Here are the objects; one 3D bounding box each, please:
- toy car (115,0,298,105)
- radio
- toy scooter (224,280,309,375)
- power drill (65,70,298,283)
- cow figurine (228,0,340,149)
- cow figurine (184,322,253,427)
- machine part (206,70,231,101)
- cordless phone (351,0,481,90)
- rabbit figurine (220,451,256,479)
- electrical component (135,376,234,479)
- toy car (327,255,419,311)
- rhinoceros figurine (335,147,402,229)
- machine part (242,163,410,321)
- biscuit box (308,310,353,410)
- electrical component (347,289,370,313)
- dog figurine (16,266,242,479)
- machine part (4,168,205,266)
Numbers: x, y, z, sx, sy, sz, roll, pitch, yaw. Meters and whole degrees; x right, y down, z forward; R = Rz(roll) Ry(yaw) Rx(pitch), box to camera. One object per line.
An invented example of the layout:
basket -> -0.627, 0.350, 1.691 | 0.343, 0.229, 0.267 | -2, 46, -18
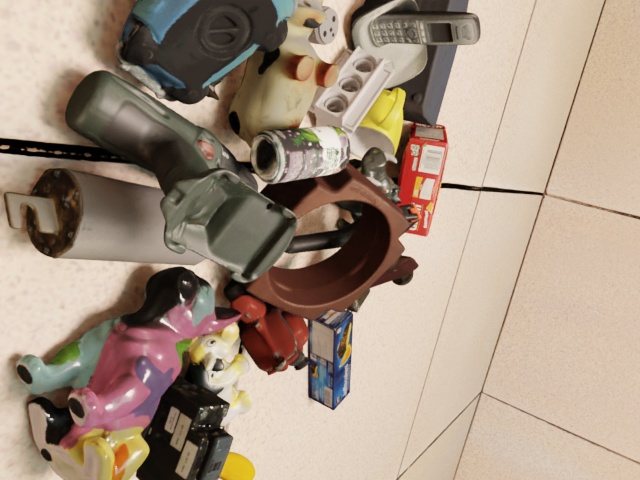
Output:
toy car -> -0.108, -0.206, 0.482 | 0.162, 0.103, 0.109 | -36, 146, 15
radio -> 0.183, -0.318, 0.916 | 0.131, 0.073, 0.229 | -11, 116, -66
toy scooter -> -0.060, 0.134, 0.739 | 0.075, 0.135, 0.183 | -37, 145, 3
power drill -> -0.102, -0.054, 0.487 | 0.086, 0.207, 0.231 | -47, 136, 11
cow figurine -> -0.046, -0.198, 0.599 | 0.085, 0.127, 0.194 | -9, 130, -51
cow figurine -> -0.145, 0.174, 0.697 | 0.098, 0.068, 0.167 | -28, 129, -39
machine part -> -0.098, -0.213, 0.543 | 0.139, 0.084, 0.039 | -61, 176, 1
cordless phone -> 0.146, -0.284, 0.780 | 0.089, 0.184, 0.146 | -64, 150, -20
rabbit figurine -> -0.158, 0.344, 0.733 | 0.162, 0.122, 0.173 | -12, 99, -59
electrical component -> -0.166, 0.224, 0.620 | 0.058, 0.134, 0.114 | 18, 94, -59
toy car -> 0.055, 0.059, 0.849 | 0.089, 0.202, 0.053 | 39, 35, -50
rhinoceros figurine -> 0.077, -0.070, 0.869 | 0.073, 0.112, 0.190 | -50, 153, -28
machine part -> -0.001, -0.002, 0.709 | 0.201, 0.087, 0.201 | -47, 132, 13
biscuit box -> 0.019, 0.217, 0.994 | 0.063, 0.059, 0.202 | -36, 136, -45
electrical component -> 0.075, 0.100, 1.031 | 0.102, 0.045, 0.078 | -50, 143, -31
dog figurine -> -0.182, 0.133, 0.571 | 0.219, 0.109, 0.191 | -33, 134, -50
machine part -> -0.179, -0.017, 0.513 | 0.243, 0.079, 0.079 | 9, 99, -59
